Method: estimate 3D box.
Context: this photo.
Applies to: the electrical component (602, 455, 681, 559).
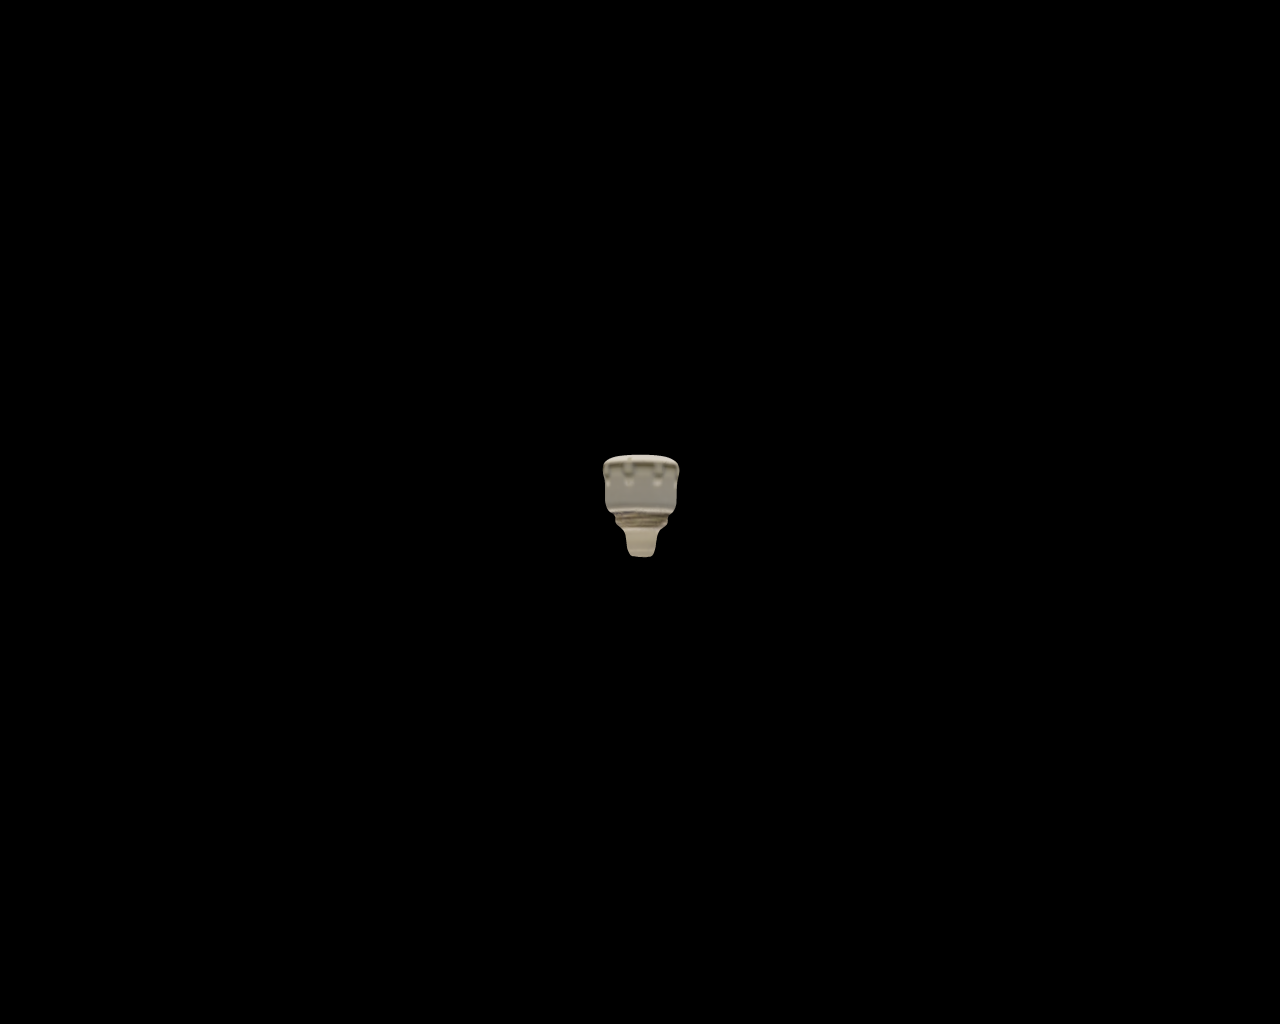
[{"bbox_3d":[0.001,-0.003,0.650,0.048,0.062,0.048,0,-3,0],"label":"electrical component"}]
